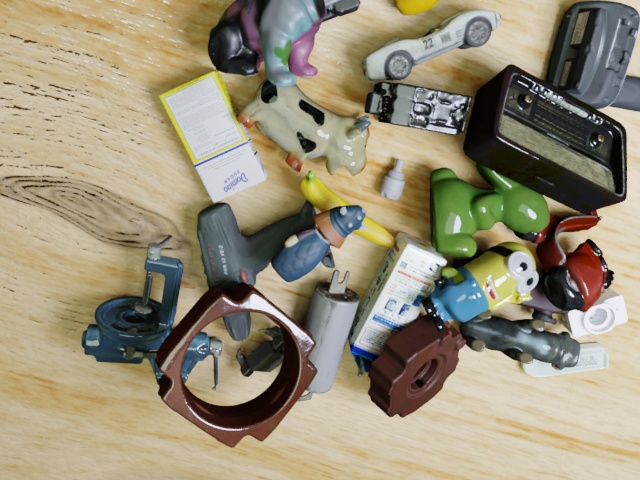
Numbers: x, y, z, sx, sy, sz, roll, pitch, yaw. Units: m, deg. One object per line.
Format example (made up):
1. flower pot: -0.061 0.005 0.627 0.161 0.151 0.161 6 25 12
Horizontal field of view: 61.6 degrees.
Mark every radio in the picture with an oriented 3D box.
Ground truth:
1. radio: 0.321 -0.139 0.754 0.229 0.073 0.131 22 68 -17

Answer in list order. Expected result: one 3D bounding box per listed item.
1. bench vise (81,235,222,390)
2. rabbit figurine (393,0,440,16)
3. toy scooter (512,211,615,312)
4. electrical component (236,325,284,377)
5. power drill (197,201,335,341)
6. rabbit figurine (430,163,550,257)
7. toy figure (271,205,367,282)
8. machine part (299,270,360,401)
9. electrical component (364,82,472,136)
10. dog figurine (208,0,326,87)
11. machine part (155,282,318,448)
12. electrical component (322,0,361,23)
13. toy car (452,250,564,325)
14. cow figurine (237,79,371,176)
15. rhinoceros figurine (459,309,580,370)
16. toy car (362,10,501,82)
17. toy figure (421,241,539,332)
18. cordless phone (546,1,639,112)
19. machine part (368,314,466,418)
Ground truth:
1. bench vise: -0.255 0.121 0.854 0.224 0.129 0.240 12 110 -7
2. rabbit figurine: 0.143 -0.397 0.726 0.162 0.122 0.173 -8 120 -8
3. toy scooter: 0.394 0.014 0.832 0.135 0.075 0.184 -19 71 -11
4. electrical component: -0.092 0.186 0.901 0.102 0.078 0.045 -44 62 16
5. power drill: -0.084 0.037 0.856 0.207 0.086 0.231 -16 105 11
6. rabbit figurine: 0.254 -0.055 0.811 0.170 0.121 0.159 -2 88 7
7. toy figure: -0.002 -0.002 0.771 0.154 0.064 0.058 -40 65 7
8. machine part: 0.007 0.161 0.886 0.079 0.079 0.243 14 105 -4
9. electrical component: 0.133 -0.188 0.767 0.134 0.115 0.058 9 101 -3
10. dog figurine: -0.056 -0.323 0.698 0.192 0.108 0.219 20 118 22
11. machine part: -0.122 0.179 0.794 0.201 0.087 0.201 42 83 -19
12. electrical component: 0.028 -0.355 0.754 0.119 0.048 0.074 -24 105 6
13. toy car: 0.307 0.074 0.874 0.202 0.053 0.089 14 90 -3
14. cow figurine: -0.011 -0.166 0.793 0.195 0.085 0.127 39 108 -9
15. rhinoceros figurine: 0.324 0.165 0.875 0.190 0.112 0.073 12 78 9
16. toy car: 0.157 -0.277 0.763 0.202 0.073 0.056 -22 106 6
17. toy figure: 0.237 0.064 0.804 0.180 0.089 0.082 -29 132 4
18. cordless phone: 0.434 -0.258 0.779 0.184 0.089 0.146 6 105 -14
19. machine part: 0.154 0.203 0.858 0.179 0.056 0.179 -24 134 -28
